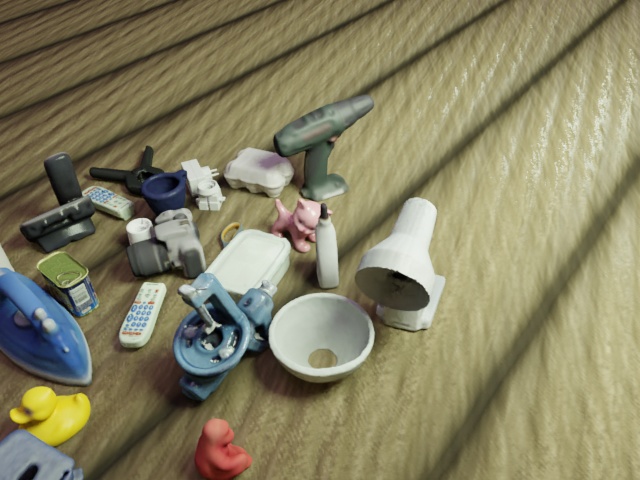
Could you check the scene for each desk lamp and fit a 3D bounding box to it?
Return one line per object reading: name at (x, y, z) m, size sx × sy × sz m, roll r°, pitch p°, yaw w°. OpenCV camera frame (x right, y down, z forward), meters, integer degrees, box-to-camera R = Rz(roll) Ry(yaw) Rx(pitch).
desk lamp at (0.140, 0.051, 0.938) m, size 0.117 × 0.214 × 0.203 m, roll 13°, pitch 43°, yaw 18°

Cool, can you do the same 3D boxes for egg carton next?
egg carton at (-0.138, -0.155, 1.306) m, size 0.150 × 0.069 × 0.107 m, roll 14°, pitch 43°, yaw 18°

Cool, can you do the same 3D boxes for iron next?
iron at (-0.466, 0.127, 0.934) m, size 0.257 × 0.141 × 0.119 m, roll 27°, pitch 48°, yaw 30°

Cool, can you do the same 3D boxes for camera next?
camera at (-0.300, 0.007, 1.099) m, size 0.137 × 0.101 × 0.142 m, roll -16°, pitch 42°, yaw -15°

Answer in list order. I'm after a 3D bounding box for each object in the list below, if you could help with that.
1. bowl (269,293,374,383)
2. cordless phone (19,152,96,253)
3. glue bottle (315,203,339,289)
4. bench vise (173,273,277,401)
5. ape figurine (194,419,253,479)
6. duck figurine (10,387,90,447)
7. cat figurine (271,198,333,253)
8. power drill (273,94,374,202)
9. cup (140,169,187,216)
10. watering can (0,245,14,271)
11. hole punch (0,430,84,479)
bowl at (0.003, 0.168, 0.915) m, size 0.167 × 0.075 × 0.167 m, roll -1°, pitch 40°, yaw 1°
cordless phone at (-0.541, -0.082, 1.150) m, size 0.093 × 0.185 × 0.148 m, roll 31°, pitch 51°, yaw 34°
glue bottle at (0.009, 0.004, 1.031) m, size 0.037 × 0.173 × 0.078 m, roll -8°, pitch 41°, yaw -6°
bench vise at (-0.153, 0.111, 0.876) m, size 0.121 × 0.220 × 0.207 m, roll 10°, pitch 42°, yaw 15°
ape figurine at (-0.136, 0.278, 0.778) m, size 0.076 × 0.092 × 0.077 m, roll -15°, pitch 42°, yaw -14°
duck figurine at (-0.394, 0.247, 0.833) m, size 0.105 × 0.086 × 0.077 m, roll -21°, pitch 44°, yaw -21°
cat figurine at (-0.039, -0.044, 1.133) m, size 0.127 × 0.118 × 0.067 m, roll 23°, pitch 47°, yaw 27°
power drill at (0.014, -0.196, 1.240) m, size 0.230 × 0.209 × 0.075 m, roll -19°, pitch 43°, yaw -19°
cup at (-0.317, -0.089, 1.218) m, size 0.091 × 0.095 × 0.118 m, roll 17°, pitch 44°, yaw 22°
watering can at (-0.630, 0.017, 1.032) m, size 0.101 × 0.194 × 0.172 m, roll -16°, pitch 42°, yaw -15°
hole punch at (-0.382, 0.317, 0.746) m, size 0.101 × 0.091 × 0.109 m, roll 12°, pitch 43°, yaw 17°
